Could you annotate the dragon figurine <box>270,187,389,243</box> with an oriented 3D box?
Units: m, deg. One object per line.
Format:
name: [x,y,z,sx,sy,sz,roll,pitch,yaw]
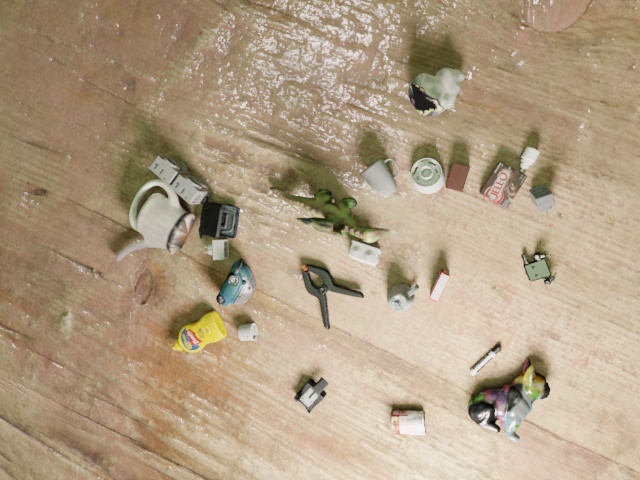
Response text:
dragon figurine: [0.005,-0.076,1.518,0.411,0.244,0.121,17,102,10]

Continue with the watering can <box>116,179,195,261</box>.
watering can: [-0.548,-0.031,1.716,0.225,0.105,0.343,31,108,10]

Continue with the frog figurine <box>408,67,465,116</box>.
frog figurine: [0.343,-0.446,1.517,0.138,0.120,0.162,35,63,18]
